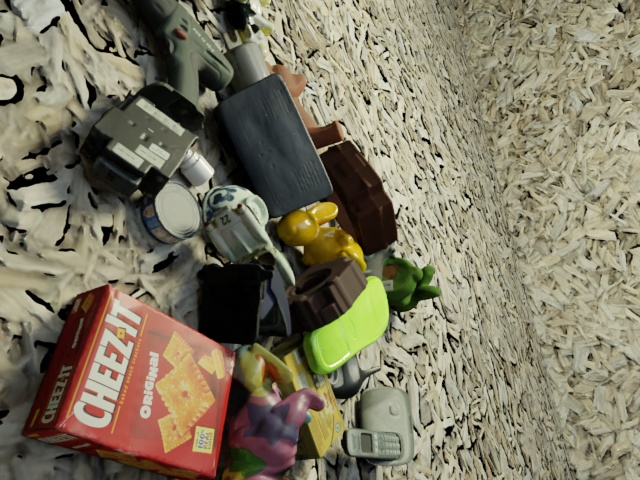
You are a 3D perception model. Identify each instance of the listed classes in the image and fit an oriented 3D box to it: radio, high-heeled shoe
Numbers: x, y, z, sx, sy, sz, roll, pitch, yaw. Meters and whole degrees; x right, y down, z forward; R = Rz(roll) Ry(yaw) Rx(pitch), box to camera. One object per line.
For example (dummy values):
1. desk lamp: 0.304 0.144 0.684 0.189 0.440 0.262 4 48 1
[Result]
1. radio: -0.083 -0.157 0.938 0.131 0.073 0.229 -28 101 -13
2. high-heeled shoe: 0.029 0.176 1.029 0.145 0.086 0.249 -7 64 -34

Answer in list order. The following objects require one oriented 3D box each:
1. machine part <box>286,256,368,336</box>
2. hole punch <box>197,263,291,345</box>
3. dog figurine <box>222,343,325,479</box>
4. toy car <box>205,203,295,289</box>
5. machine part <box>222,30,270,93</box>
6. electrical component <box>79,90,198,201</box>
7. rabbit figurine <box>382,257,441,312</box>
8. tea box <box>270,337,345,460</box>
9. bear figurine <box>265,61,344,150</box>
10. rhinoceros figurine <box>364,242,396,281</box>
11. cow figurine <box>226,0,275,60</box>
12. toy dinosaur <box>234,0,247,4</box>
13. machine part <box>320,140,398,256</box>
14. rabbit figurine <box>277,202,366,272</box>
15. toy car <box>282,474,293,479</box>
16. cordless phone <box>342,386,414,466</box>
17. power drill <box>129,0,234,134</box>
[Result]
1. machine part: -0.010 0.090 0.893 0.056 0.179 0.179 61 32 -11
2. hole punch: -0.105 0.092 0.781 0.092 0.142 0.115 13 77 -53
3. dog figurine: -0.100 0.270 0.709 0.191 0.108 0.219 40 51 3
4. toy car: -0.104 0.020 0.831 0.201 0.073 0.056 59 3 -46
5. machine part: -0.118 -0.272 1.000 0.079 0.079 0.243 -35 103 -58
6. electrical component: -0.241 -0.120 0.710 0.115 0.058 0.134 35 42 -14
7. rabbit figurine: 0.193 0.106 1.253 0.170 0.159 0.121 55 22 -54
8. tea box: -0.031 0.253 0.867 0.098 0.068 0.169 -20 93 -60
9. bear figurine: -0.042 -0.273 1.084 0.120 0.132 0.195 -105 178 -85
10. rhinoceros figurine: 0.110 0.034 1.170 0.073 0.112 0.190 45 48 -37
11. cow figurine: -0.144 -0.428 1.050 0.098 0.068 0.167 19 55 -46
12. toy dinosaur: -0.264 -0.476 0.828 0.405 0.192 0.131 -8 116 -45
13. machine part: 0.070 -0.082 1.089 0.201 0.087 0.201 58 -6 35
14. rabbit figurine: -0.002 -0.003 1.015 0.173 0.122 0.162 34 41 -20
15. toy car: -0.040 0.390 0.798 0.202 0.053 0.089 51 33 -29
16. cordless phone: 0.096 0.346 1.013 0.184 0.089 0.146 27 52 -44
17. power drill: -0.234 -0.279 0.828 0.231 0.086 0.207 36 38 -46
